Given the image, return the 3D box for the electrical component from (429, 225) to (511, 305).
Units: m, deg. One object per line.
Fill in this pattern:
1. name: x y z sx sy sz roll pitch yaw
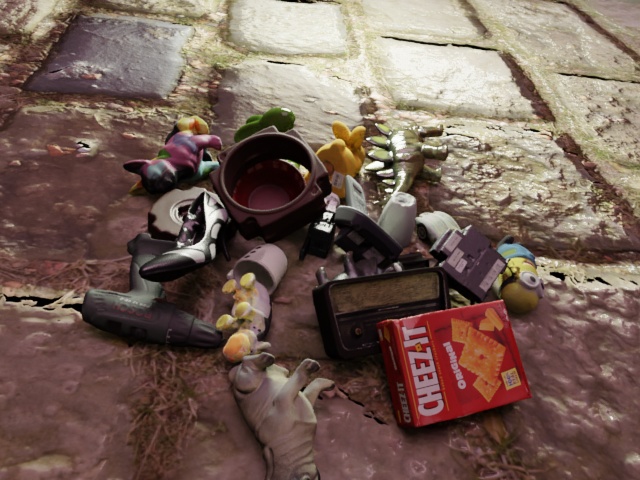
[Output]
1. electrical component: 0.281 0.041 1.034 0.134 0.058 0.115 41 71 2

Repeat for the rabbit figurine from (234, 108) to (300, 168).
1. rabbit figurine: -0.108 -0.235 1.240 0.159 0.170 0.121 19 42 8

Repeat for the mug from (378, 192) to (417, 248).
1. mug: 0.172 -0.052 1.145 0.081 0.107 0.109 26 46 14

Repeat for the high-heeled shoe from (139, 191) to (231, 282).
1. high-heeled shoe: -0.232 -0.015 0.913 0.145 0.086 0.248 66 24 5

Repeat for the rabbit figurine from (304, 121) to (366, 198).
1. rabbit figurine: 0.051 -0.195 1.265 0.122 0.162 0.173 17 23 24

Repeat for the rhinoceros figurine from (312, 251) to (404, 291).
1. rhinoceros figurine: 0.075 0.080 1.005 0.190 0.073 0.112 -20 49 -29

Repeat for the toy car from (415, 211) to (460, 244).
1. toy car: 0.282 0.005 1.142 0.073 0.056 0.202 -17 49 -28

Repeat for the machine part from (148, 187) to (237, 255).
1. machine part: -0.255 -0.038 1.080 0.179 0.056 0.179 6 41 -5

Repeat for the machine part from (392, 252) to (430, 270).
1. machine part: 0.196 0.074 1.065 0.084 0.039 0.139 0 41 -20

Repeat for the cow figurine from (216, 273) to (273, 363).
1. cow figurine: -0.118 0.143 0.895 0.068 0.098 0.167 -25 39 21

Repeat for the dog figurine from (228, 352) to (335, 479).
1. dog figurine: -0.074 0.270 0.760 0.172 0.121 0.190 -6 52 32

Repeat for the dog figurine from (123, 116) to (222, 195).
1. dog figurine: -0.331 -0.178 1.182 0.219 0.108 0.192 -24 53 -29

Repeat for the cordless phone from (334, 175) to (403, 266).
1. cordless phone: 0.093 -0.044 1.105 0.146 0.089 0.184 39 30 -28

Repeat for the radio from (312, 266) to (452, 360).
1. radio: 0.111 0.124 0.922 0.230 0.073 0.131 -6 82 -18

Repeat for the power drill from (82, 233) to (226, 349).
1. power drill: -0.273 0.090 0.926 0.232 0.086 0.207 9 48 -12

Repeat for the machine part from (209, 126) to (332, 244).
1. machine part: -0.095 -0.109 1.037 0.201 0.087 0.201 -30 64 -8

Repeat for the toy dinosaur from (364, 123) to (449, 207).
1. toy dinosaur: 0.210 -0.201 1.326 0.199 0.104 0.471 6 33 6

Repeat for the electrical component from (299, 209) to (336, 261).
1. electrical component: -0.002 -0.003 1.080 0.048 0.074 0.119 15 38 7

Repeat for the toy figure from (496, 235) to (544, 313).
1. toy figure: 0.395 0.070 1.079 0.082 0.089 0.180 13 34 -5
